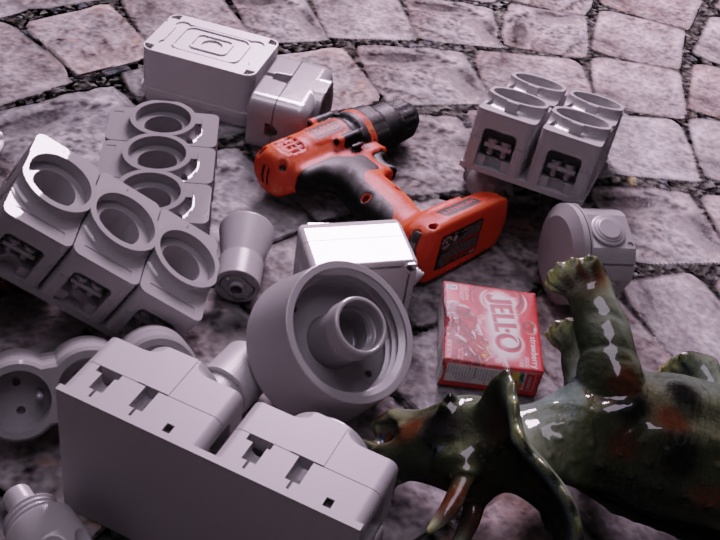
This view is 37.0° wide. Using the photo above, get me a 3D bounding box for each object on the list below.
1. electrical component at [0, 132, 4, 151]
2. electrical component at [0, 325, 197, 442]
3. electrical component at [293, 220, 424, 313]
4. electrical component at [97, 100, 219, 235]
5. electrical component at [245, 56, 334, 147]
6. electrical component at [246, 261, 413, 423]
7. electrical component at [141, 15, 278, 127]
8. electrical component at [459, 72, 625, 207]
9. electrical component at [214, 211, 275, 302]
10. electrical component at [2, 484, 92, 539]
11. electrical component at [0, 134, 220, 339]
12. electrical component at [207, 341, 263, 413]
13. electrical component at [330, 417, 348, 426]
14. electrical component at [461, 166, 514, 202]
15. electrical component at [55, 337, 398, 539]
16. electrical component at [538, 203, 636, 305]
[{"bbox_3d":[-0.324,-0.125,0.896,0.048,0.062,0.048,5,40,-5],"label":"electrical component"},{"bbox_3d":[-0.180,0.069,0.706,0.138,0.052,0.074,-10,10,-16],"label":"electrical component"},{"bbox_3d":[0.000,0.000,0.814,0.096,0.061,0.061,-4,42,-16],"label":"electrical component"},{"bbox_3d":[-0.163,-0.069,0.863,0.089,0.061,0.150,4,40,-7],"label":"electrical component"},{"bbox_3d":[-0.061,-0.149,0.983,0.059,0.053,0.095,15,40,7],"label":"electrical component"},{"bbox_3d":[-0.015,0.046,0.719,0.108,0.060,0.108,13,64,-29],"label":"electrical component"},{"bbox_3d":[-0.140,-0.187,1.009,0.113,0.057,0.078,16,41,8],"label":"electrical component"},{"bbox_3d":[0.167,-0.122,0.947,0.105,0.060,0.186,21,23,12],"label":"electrical component"},{"bbox_3d":[-0.090,-0.008,0.823,0.044,0.044,0.065,7,45,-3],"label":"electrical component"},{"bbox_3d":[-0.184,0.149,0.617,0.043,0.043,0.062,-23,49,-33],"label":"electrical component"},{"bbox_3d":[-0.178,-0.017,0.745,0.150,0.062,0.089,32,34,-23],"label":"electrical component"},{"bbox_3d":[-0.091,0.081,0.718,0.040,0.040,0.078,26,43,18],"label":"electrical component"},{"bbox_3d":[-0.025,0.122,0.678,0.040,0.046,0.040,6,40,-5],"label":"electrical component"},{"bbox_3d":[0.108,-0.081,0.951,0.035,0.035,0.061,-12,42,-24],"label":"electrical component"},{"bbox_3d":[-0.078,0.122,0.622,0.186,0.105,0.060,22,41,14],"label":"electrical component"},{"bbox_3d":[0.177,-0.012,0.850,0.051,0.080,0.080,1,41,-17],"label":"electrical component"}]
